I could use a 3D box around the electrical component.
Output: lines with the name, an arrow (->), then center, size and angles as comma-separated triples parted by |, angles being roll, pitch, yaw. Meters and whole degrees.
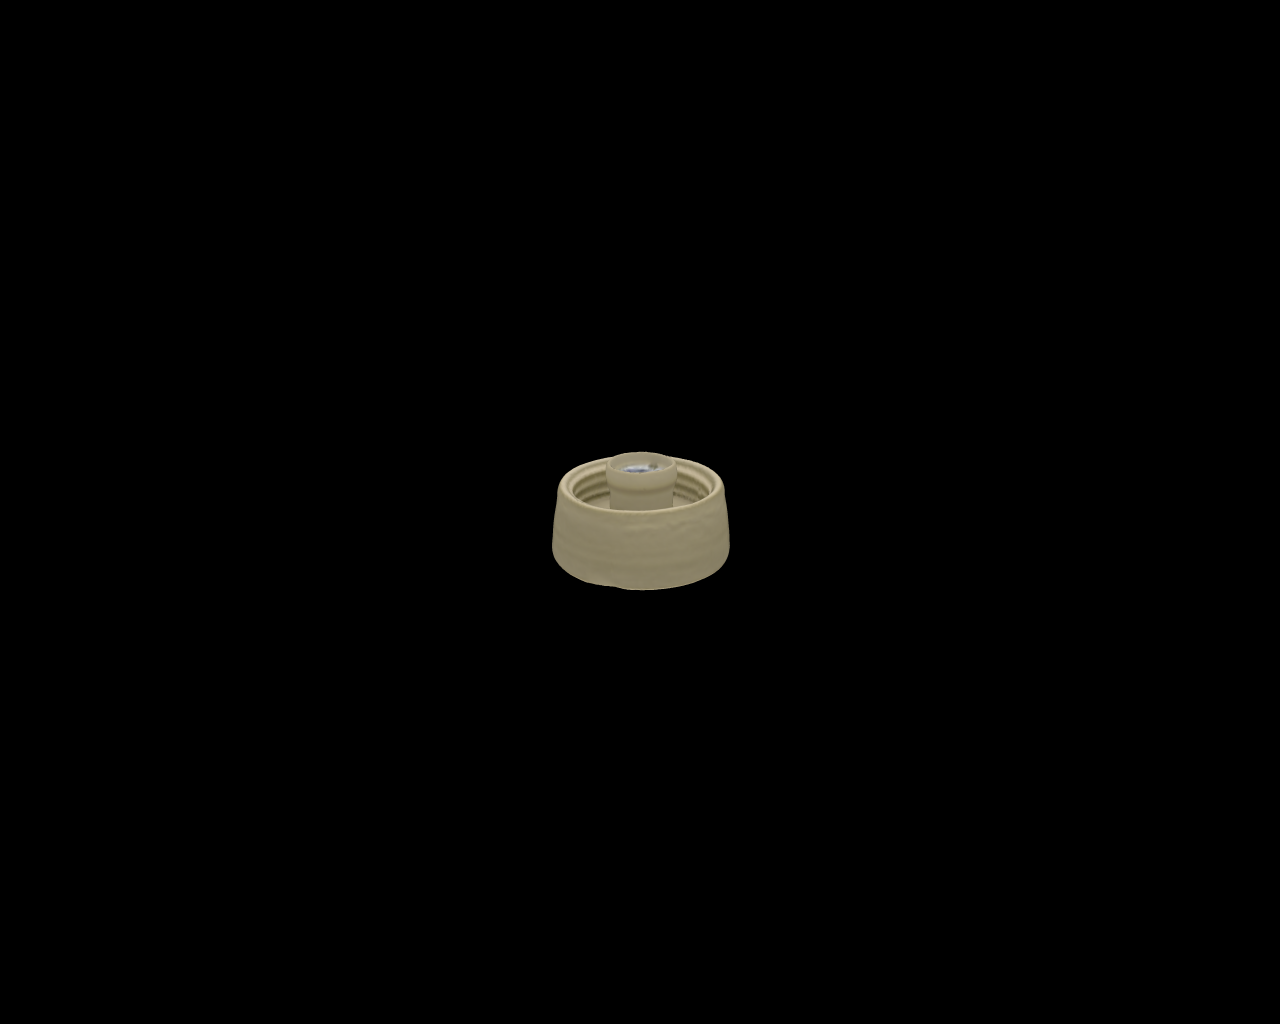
electrical component -> 0.001, -0.003, 0.650 | 0.108, 0.060, 0.108 | 0, 22, 0
